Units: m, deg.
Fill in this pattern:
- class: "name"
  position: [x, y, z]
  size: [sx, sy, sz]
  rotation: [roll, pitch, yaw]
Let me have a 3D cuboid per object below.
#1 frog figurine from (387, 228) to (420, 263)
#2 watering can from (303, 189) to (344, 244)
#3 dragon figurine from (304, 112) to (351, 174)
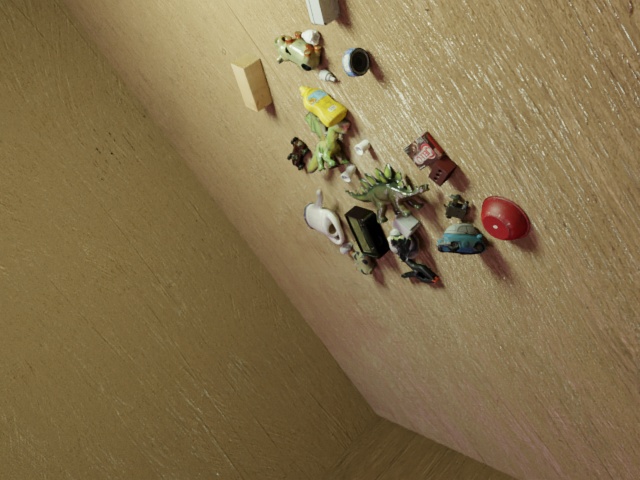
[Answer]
- class: "frog figurine"
  position: [0.331, 0.010, 2.031]
  size: [0.138, 0.122, 0.160]
  rotation: [38, -167, 6]
- class: "watering can"
  position: [0.007, -0.120, 2.394]
  size: [0.226, 0.105, 0.340]
  rotation: [25, 149, 48]
- class: "dragon figurine"
  position: [0.005, -0.390, 2.025]
  size: [0.409, 0.123, 0.241]
  rotation: [-2, 107, 61]
